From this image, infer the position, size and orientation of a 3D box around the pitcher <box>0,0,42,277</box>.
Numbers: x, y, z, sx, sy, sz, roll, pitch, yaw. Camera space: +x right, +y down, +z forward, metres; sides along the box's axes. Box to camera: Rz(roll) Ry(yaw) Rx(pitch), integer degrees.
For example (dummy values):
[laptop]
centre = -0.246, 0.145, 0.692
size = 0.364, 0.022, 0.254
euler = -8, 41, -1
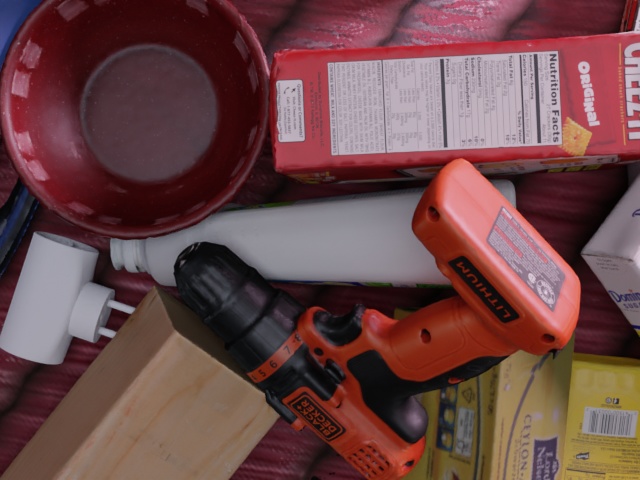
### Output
[pitcher]
centre = -0.246, -0.084, 0.657
size = 0.145, 0.149, 0.243
euler = 30, 89, 17

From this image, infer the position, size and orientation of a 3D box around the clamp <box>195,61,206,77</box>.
[clamp]
centre = -0.090, -0.154, 0.686
size = 0.171, 0.039, 0.120
euler = 26, 88, 3

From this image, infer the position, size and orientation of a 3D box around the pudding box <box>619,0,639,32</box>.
[pudding box]
centre = 0.254, -0.157, 0.677
size = 0.113, 0.039, 0.090
euler = 12, 94, 3

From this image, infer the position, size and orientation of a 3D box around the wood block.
[wood block]
centre = -0.126, 0.144, 0.661
size = 0.090, 0.091, 0.206
euler = 38, 92, -22

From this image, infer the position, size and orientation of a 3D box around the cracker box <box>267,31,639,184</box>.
[cracker box]
centre = 0.082, -0.073, 0.621
size = 0.213, 0.164, 0.072
euler = -3, 91, 2

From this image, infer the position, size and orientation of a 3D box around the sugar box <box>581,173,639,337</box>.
[sugar box]
centre = 0.236, 0.038, 0.638
size = 0.093, 0.048, 0.176
euler = -50, 117, -19

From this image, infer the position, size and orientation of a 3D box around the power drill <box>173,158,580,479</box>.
[power drill]
centre = 0.029, 0.037, 0.577
size = 0.184, 0.057, 0.188
euler = 43, 131, -10

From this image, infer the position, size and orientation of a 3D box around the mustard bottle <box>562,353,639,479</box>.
[mustard bottle]
centre = 0.172, 0.171, 0.680
size = 0.096, 0.058, 0.191
euler = 5, 92, -1

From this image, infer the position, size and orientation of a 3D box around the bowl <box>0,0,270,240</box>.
[bowl]
centre = -0.107, -0.080, 0.645
size = 0.162, 0.055, 0.162
euler = 0, 88, 1

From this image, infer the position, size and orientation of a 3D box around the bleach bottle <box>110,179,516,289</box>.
[bleach bottle]
centre = -0.004, 0.001, 0.669
size = 0.251, 0.102, 0.068
euler = -2, 90, 10
